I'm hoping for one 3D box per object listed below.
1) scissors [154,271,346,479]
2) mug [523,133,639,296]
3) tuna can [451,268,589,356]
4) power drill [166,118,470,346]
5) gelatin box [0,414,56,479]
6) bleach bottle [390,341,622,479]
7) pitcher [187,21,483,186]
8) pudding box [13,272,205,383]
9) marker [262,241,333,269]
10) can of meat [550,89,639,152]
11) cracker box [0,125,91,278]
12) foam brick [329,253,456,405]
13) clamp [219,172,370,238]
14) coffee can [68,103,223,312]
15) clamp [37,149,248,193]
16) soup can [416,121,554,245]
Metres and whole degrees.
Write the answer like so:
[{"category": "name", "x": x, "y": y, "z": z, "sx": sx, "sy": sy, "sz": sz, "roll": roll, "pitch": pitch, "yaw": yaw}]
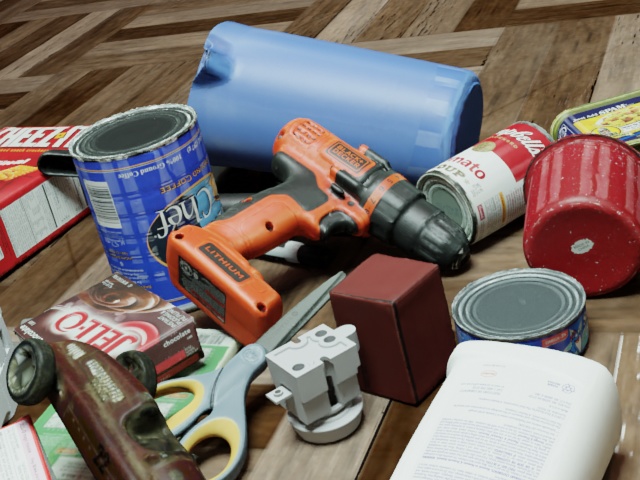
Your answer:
[{"category": "scissors", "x": -0.038, "y": 0.093, "z": 0.677, "sx": 0.201, "sy": 0.016, "sz": 0.096, "roll": -28, "pitch": 51, "yaw": -22}, {"category": "mug", "x": 0.195, "y": -0.010, "z": 0.742, "sx": 0.117, "sy": 0.093, "sz": 0.081, "roll": 26, "pitch": 37, "yaw": -2}, {"category": "tuna can", "x": 0.130, "y": 0.054, "z": 0.692, "sx": 0.086, "sy": 0.034, "sz": 0.086, "roll": -11, "pitch": 26, "yaw": 5}, {"category": "power drill", "x": -0.005, "y": 0.001, "z": 0.795, "sx": 0.185, "sy": 0.057, "sz": 0.187, "roll": 35, "pitch": 53, "yaw": 25}, {"category": "gelatin box", "x": -0.157, "y": 0.151, "z": 0.593, "sx": 0.030, "sy": 0.073, "sz": 0.089, "roll": -22, "pitch": 28, "yaw": -17}, {"category": "bleach bottle", "x": 0.061, "y": 0.149, "z": 0.509, "sx": 0.103, "sy": 0.068, "sz": 0.250, "roll": 4, "pitch": 34, "yaw": 34}, {"category": "pitcher", "x": 0.017, "y": -0.110, "z": 0.951, "sx": 0.243, "sy": 0.145, "sz": 0.149, "roll": 12, "pitch": 32, "yaw": 20}, {"category": "pudding box", "x": -0.148, "y": 0.072, "z": 0.747, "sx": 0.089, "sy": 0.039, "sz": 0.114, "roll": -30, "pitch": 31, "yaw": -29}, {"category": "marker", "x": -0.038, "y": 0.007, "z": 0.882, "sx": 0.121, "sy": 0.020, "sz": 0.020, "roll": 11, "pitch": 35, "yaw": 40}, {"category": "can of meat", "x": 0.251, "y": -0.076, "z": 0.865, "sx": 0.102, "sy": 0.057, "sz": 0.084, "roll": -16, "pitch": 28, "yaw": -3}, {"category": "cracker box", "x": -0.318, "y": -0.045, "z": 1.060, "sx": 0.164, "sy": 0.072, "sz": 0.213, "roll": 3, "pitch": 30, "yaw": 30}, {"category": "foam brick", "x": 0.048, "y": 0.055, "z": 0.679, "sx": 0.053, "sy": 0.078, "sz": 0.051, "roll": 10, "pitch": 36, "yaw": 40}, {"category": "clamp", "x": -0.035, "y": -0.027, "z": 0.913, "sx": 0.120, "sy": 0.039, "sz": 0.172, "roll": -24, "pitch": 25, "yaw": -39}, {"category": "coffee can", "x": -0.129, "y": -0.024, "z": 0.849, "sx": 0.103, "sy": 0.140, "sz": 0.103, "roll": -11, "pitch": 26, "yaw": 5}, {"category": "clamp", "x": -0.150, "y": -0.067, "z": 1.016, "sx": 0.165, "sy": 0.036, "sz": 0.209, "roll": 34, "pitch": 42, "yaw": 24}, {"category": "soup can", "x": 0.135, "y": -0.044, "z": 0.845, "sx": 0.102, "sy": 0.068, "sz": 0.069, "roll": -29, "pitch": 30, "yaw": -27}]
